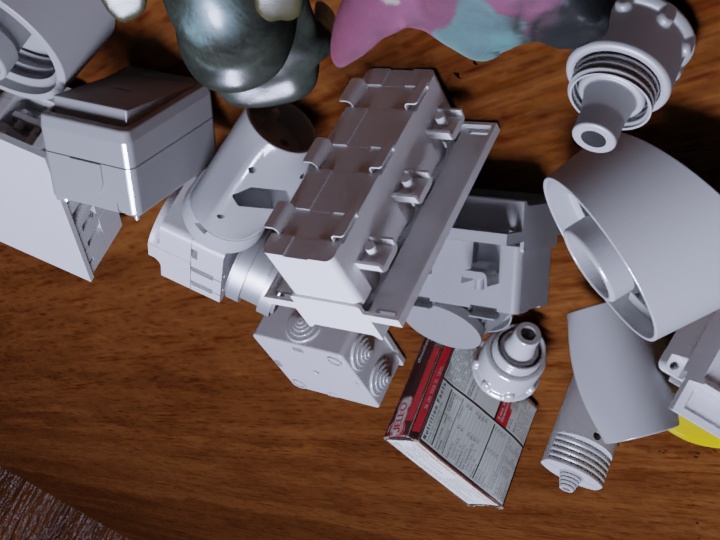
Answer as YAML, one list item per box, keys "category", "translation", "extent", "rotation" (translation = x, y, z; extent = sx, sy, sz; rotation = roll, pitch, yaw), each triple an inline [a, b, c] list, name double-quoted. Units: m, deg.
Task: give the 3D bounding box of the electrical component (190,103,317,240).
- category: "electrical component"
  translation: [-0.047, -0.056, 0.620]
  extent: [0.079, 0.043, 0.077]
  rotation: [3, 142, -37]

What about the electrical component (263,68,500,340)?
- category: "electrical component"
  translation: [0.006, -0.036, 0.524]
  extent: [0.079, 0.121, 0.063]
  rotation: [9, 148, 34]

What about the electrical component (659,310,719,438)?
- category: "electrical component"
  translation: [0.195, 0.046, 0.571]
  extent: [0.042, 0.081, 0.064]
  rotation: [31, 178, -11]

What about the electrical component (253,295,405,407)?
- category: "electrical component"
  translation: [-0.024, 0.060, 0.836]
  extent: [0.100, 0.048, 0.099]
  rotation: [11, 151, 31]

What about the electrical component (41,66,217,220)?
- category: "electrical component"
  translation: [-0.127, -0.081, 0.617]
  extent: [0.062, 0.096, 0.061]
  rotation: [14, 125, 24]

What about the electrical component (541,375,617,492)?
- category: "electrical component"
  translation: [0.153, 0.112, 0.728]
  extent: [0.043, 0.081, 0.043]
  rotation: [21, 155, 10]

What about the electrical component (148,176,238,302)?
- category: "electrical component"
  translation: [-0.111, -0.023, 0.751]
  extent: [0.056, 0.050, 0.089]
  rotation: [25, 156, 1]

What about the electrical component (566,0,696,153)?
- category: "electrical component"
  translation: [0.102, -0.075, 0.425]
  extent: [0.048, 0.062, 0.048]
  rotation: [21, 155, 10]

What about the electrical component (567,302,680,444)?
- category: "electrical component"
  translation: [0.160, 0.055, 0.628]
  extent: [0.043, 0.077, 0.079]
  rotation: [-20, 171, 35]

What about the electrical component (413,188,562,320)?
- category: "electrical component"
  translation: [0.043, -0.013, 0.590]
  extent: [0.121, 0.063, 0.079]
  rotation: [9, -169, 34]

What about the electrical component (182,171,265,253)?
- category: "electrical component"
  translation: [-0.080, -0.044, 0.676]
  extent: [0.055, 0.055, 0.047]
  rotation: [30, 152, -9]

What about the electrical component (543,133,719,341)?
- category: "electrical component"
  translation: [0.132, -0.017, 0.495]
  extent: [0.099, 0.064, 0.099]
  rotation: [58, 179, 1]

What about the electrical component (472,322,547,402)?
- category: "electrical component"
  translation: [0.103, 0.055, 0.710]
  extent: [0.048, 0.048, 0.062]
  rotation: [24, 149, 5]

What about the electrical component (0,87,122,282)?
- category: "electrical component"
  translation: [-0.235, -0.075, 0.758]
  extent: [0.105, 0.060, 0.186]
  rotation: [23, 156, 6]

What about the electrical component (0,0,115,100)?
- category: "electrical component"
  translation: [-0.197, -0.139, 0.590]
  extent: [0.108, 0.060, 0.108]
  rotation: [21, 155, 10]
